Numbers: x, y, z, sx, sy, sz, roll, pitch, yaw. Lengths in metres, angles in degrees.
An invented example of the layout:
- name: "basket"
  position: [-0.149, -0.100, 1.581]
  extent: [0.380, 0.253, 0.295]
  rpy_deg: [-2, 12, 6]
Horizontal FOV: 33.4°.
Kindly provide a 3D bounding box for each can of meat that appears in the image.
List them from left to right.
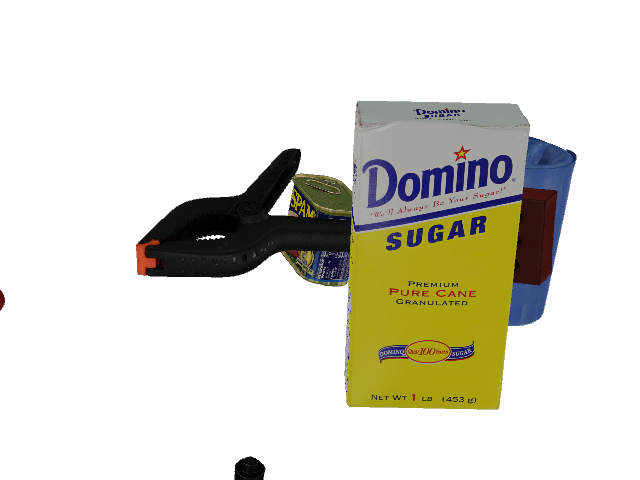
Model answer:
- name: "can of meat"
  position: [0.000, -0.011, 1.086]
  extent: [0.057, 0.084, 0.102]
  rpy_deg: [3, 22, -22]

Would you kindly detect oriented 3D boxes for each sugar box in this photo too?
- name: "sugar box"
  position: [0.062, 0.011, 0.607]
  extent: [0.093, 0.176, 0.048]
  rpy_deg: [0, 25, -1]

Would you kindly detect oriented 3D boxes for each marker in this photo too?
- name: "marker"
  position: [-0.049, 0.186, 0.681]
  extent: [0.020, 0.121, 0.020]
  rpy_deg: [6, 31, -4]

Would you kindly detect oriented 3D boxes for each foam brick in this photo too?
- name: "foam brick"
  position: [0.175, -0.005, 0.936]
  extent: [0.053, 0.078, 0.051]
  rpy_deg: [7, 16, 22]

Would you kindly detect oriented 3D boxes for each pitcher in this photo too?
- name: "pitcher"
  position: [0.252, -0.010, 1.427]
  extent: [0.149, 0.243, 0.145]
  rpy_deg: [4, 24, 4]

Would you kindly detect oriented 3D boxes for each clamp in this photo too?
- name: "clamp"
  position: [-0.059, -0.018, 0.887]
  extent: [0.209, 0.036, 0.165]
  rpy_deg: [-14, 36, -24]

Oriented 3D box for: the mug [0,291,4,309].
- name: "mug"
  position: [-0.247, 0.075, 0.637]
  extent: [0.093, 0.081, 0.117]
  rpy_deg: [20, 24, 36]
